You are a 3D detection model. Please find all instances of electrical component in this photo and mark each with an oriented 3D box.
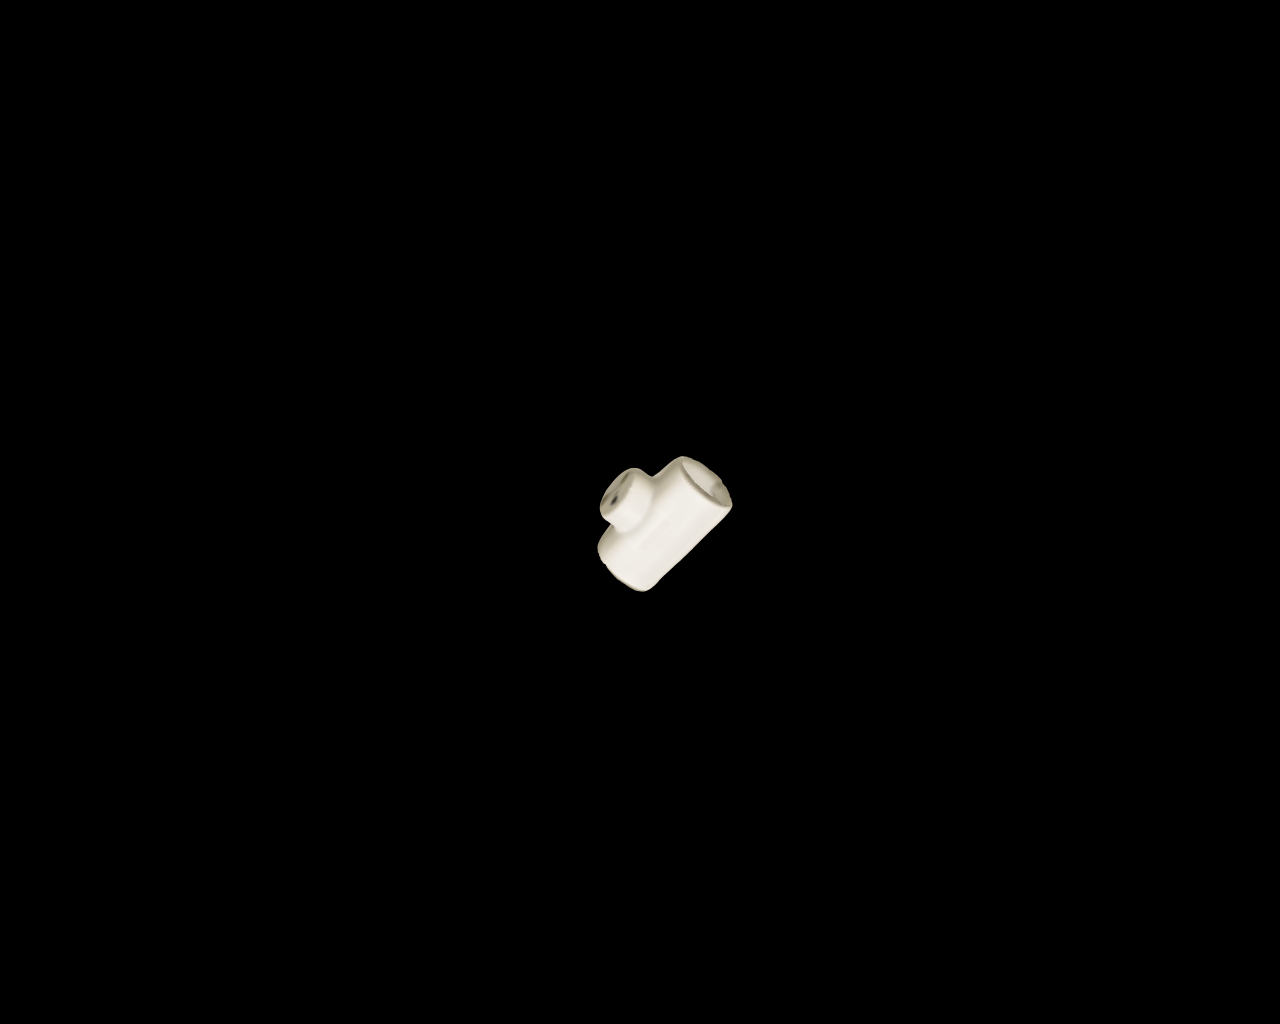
[{"bbox_3d":[0.001,-0.003,0.650,0.079,0.077,0.043,36,24,-18],"label":"electrical component"}]
